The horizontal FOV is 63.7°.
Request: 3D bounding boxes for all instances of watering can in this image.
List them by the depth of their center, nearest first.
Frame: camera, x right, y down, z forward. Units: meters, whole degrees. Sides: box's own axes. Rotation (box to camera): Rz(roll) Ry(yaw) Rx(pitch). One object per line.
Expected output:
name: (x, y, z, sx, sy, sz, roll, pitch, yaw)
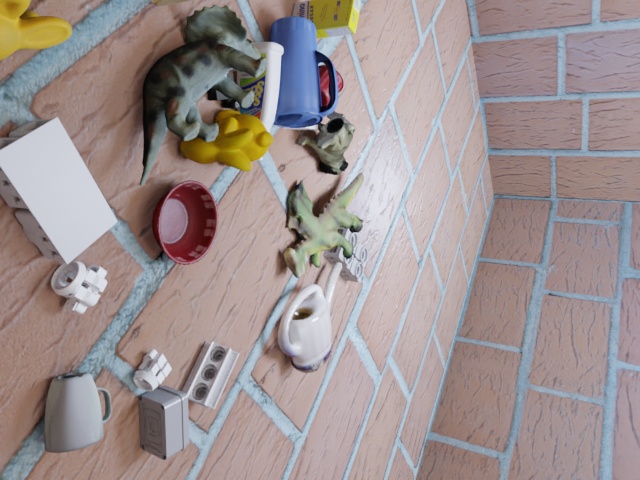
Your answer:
watering can: (-0.009, 0.217, 1.429, 0.353, 0.104, 0.221, -39, 128, -52)

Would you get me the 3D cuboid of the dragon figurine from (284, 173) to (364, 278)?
dragon figurine: (0.004, -0.072, 1.426, 0.239, 0.122, 0.418, 43, 56, -44)
